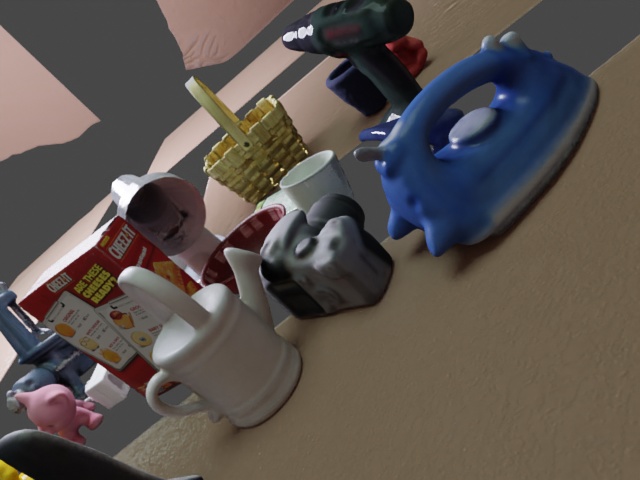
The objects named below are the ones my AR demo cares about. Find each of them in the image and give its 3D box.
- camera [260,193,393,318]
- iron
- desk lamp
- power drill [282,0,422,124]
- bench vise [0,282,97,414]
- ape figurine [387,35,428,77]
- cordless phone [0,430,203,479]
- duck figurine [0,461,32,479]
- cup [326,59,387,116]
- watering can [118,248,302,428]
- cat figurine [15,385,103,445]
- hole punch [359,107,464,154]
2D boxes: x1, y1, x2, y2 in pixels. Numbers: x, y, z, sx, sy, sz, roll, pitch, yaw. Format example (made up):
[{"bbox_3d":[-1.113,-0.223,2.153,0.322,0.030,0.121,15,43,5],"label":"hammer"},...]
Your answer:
[{"bbox_3d":[0.006,0.002,0.636,0.142,0.101,0.137,-17,35,45],"label":"camera"},{"bbox_3d":[0.151,-0.112,0.546,0.258,0.142,0.118,-47,24,-7],"label":"iron"},{"bbox_3d":[-0.229,-0.017,0.893,0.118,0.214,0.202,-49,25,-13],"label":"desk lamp"},{"bbox_3d":[0.066,-0.255,0.831,0.228,0.209,0.076,-5,45,55],"label":"power drill"},{"bbox_3d":[-0.462,0.172,0.938,0.121,0.220,0.207,-41,24,6],"label":"bench vise"},{"bbox_3d":[0.137,-0.323,0.977,0.077,0.092,0.076,-27,29,32],"label":"ape figurine"},{"bbox_3d":[-0.210,0.221,0.507,0.147,0.185,0.094,-28,28,31],"label":"cordless phone"},{"bbox_3d":[-0.412,0.328,0.771,0.077,0.086,0.104,-34,26,21],"label":"duck figurine"},{"bbox_3d":[0.081,-0.266,0.967,0.117,0.095,0.092,-25,30,35],"label":"cup"},{"bbox_3d":[-0.114,0.085,0.570,0.100,0.194,0.173,-23,31,38],"label":"watering can"},{"bbox_3d":[-0.378,0.242,0.818,0.127,0.118,0.067,-3,46,56],"label":"cat figurine"},{"bbox_3d":[0.115,-0.126,0.689,0.101,0.091,0.108,-48,24,-9],"label":"hole punch"}]
